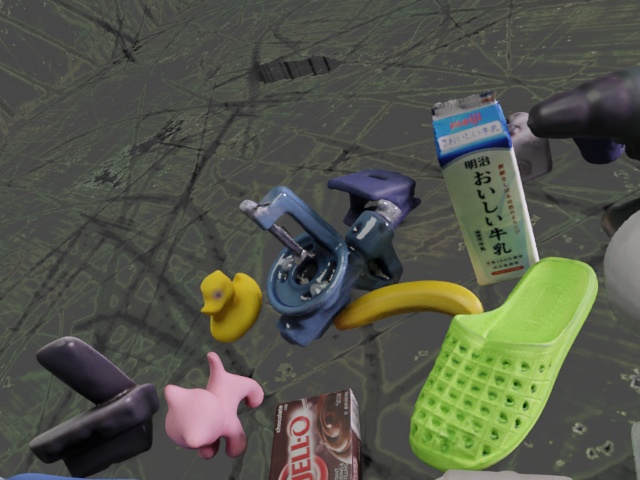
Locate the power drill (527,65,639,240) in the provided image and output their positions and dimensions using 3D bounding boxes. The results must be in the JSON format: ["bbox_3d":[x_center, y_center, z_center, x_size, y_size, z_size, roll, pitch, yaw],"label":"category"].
[{"bbox_3d":[0.345,-0.093,0.609,0.229,0.209,0.075,-23,36,6],"label":"power drill"}]

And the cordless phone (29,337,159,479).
[{"bbox_3d":[-0.294,0.191,0.685,0.147,0.185,0.094,-28,36,-1],"label":"cordless phone"}]

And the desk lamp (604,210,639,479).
[{"bbox_3d":[0.278,0.102,0.408,0.117,0.214,0.203,-7,41,25],"label":"desk lamp"}]

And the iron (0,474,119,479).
[{"bbox_3d":[-0.270,0.283,0.595,0.257,0.142,0.119,-6,41,27],"label":"iron"}]

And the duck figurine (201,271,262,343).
[{"bbox_3d":[-0.131,0.079,0.803,0.077,0.086,0.104,-4,42,29],"label":"duck figurine"}]

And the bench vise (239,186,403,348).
[{"bbox_3d":[-0.002,0.000,0.704,0.121,0.220,0.208,13,52,42],"label":"bench vise"}]

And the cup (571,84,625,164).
[{"bbox_3d":[0.377,-0.143,0.747,0.092,0.095,0.117,-31,36,-4],"label":"cup"}]

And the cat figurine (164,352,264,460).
[{"bbox_3d":[-0.127,0.187,0.642,0.067,0.118,0.128,-11,39,22],"label":"cat figurine"}]

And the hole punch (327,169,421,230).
[{"bbox_3d":[0.080,-0.073,0.852,0.101,0.091,0.108,-45,39,-22],"label":"hole punch"}]

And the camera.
[{"bbox_3d":[0.239,-0.143,0.828,0.143,0.101,0.136,-21,37,9],"label":"camera"}]

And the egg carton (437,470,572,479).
[{"bbox_3d":[0.150,0.238,0.446,0.150,0.070,0.107,-8,40,25],"label":"egg carton"}]
